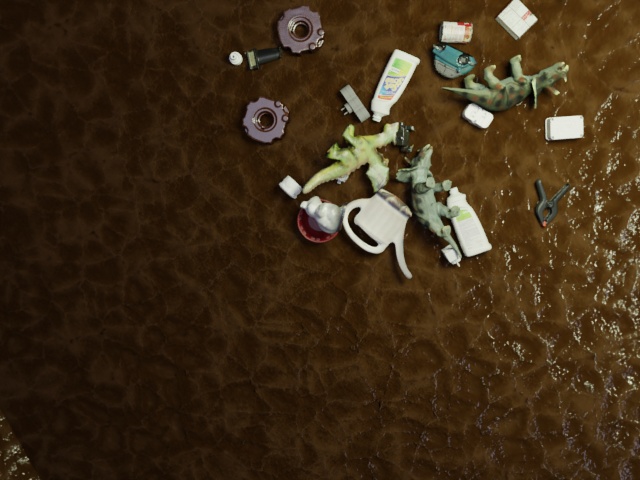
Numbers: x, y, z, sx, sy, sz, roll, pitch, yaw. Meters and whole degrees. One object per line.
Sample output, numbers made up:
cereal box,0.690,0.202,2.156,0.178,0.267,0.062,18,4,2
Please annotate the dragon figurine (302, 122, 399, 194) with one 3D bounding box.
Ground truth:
dragon figurine,0.140,-0.267,1.820,0.242,0.413,0.122,36,-9,-5

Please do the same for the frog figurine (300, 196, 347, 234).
frog figurine,0.005,-0.091,1.804,0.159,0.124,0.136,11,-9,1

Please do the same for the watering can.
watering can,0.247,-0.037,1.865,0.348,0.223,0.104,39,7,1
